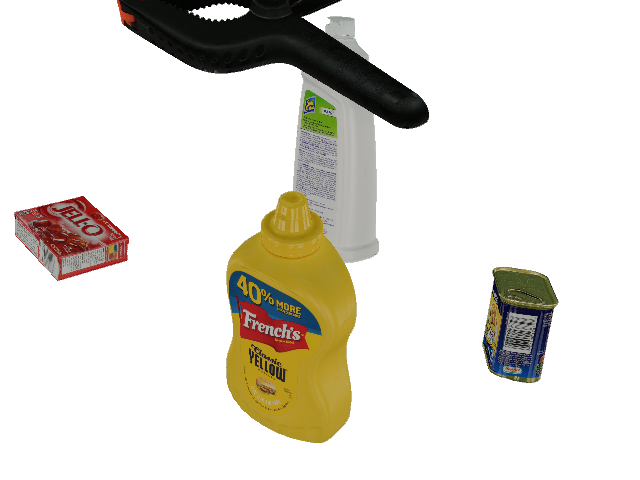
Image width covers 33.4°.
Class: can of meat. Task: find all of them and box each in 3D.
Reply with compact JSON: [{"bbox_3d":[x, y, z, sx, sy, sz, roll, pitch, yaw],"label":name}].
[{"bbox_3d":[0.196,0.083,1.060,0.057,0.084,0.102,8,17,1],"label":"can of meat"}]

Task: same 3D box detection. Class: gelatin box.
[{"bbox_3d":[-0.233,-0.004,0.994,0.073,0.030,0.089,-17,40,-36],"label":"gelatin box"}]

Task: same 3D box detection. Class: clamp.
[{"bbox_3d":[-0.024,-0.135,0.672,0.210,0.164,0.036,-1,-35,0],"label":"clamp"}]

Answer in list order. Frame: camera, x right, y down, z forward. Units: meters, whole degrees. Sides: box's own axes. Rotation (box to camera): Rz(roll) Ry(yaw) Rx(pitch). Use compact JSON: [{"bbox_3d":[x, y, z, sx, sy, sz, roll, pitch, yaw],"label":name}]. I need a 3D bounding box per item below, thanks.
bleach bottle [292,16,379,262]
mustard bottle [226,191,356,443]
[{"bbox_3d":[0.020,-0.110,1.140,0.103,0.251,0.067,19,24,39],"label":"bleach bottle"},{"bbox_3d":[-0.021,0.048,0.735,0.096,0.192,0.058,27,44,28],"label":"mustard bottle"}]
